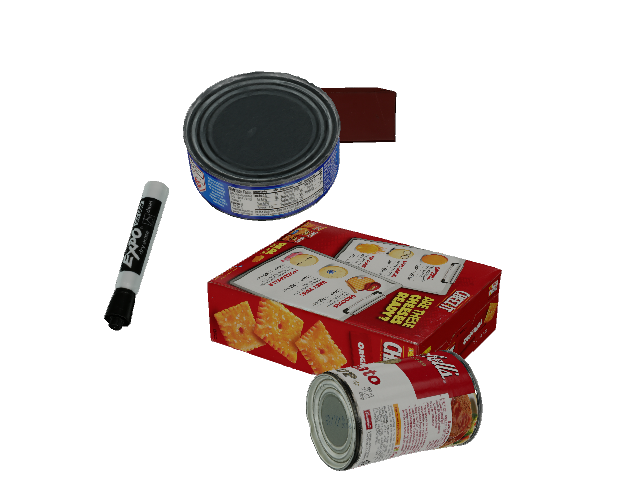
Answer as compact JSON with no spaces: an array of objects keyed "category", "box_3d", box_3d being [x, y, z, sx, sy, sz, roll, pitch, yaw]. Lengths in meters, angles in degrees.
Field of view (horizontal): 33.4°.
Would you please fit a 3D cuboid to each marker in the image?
[{"category":"marker","box_3d":[-0.133,0.010,0.777,0.020,0.121,0.020,8,-31,5]}]

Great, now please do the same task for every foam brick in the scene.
[{"category":"foam brick","box_3d":[0.031,-0.125,1.067,0.078,0.051,0.053,-3,14,-20]}]

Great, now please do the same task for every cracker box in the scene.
[{"category":"cracker box","box_3d":[0.031,0.060,0.962,0.214,0.072,0.163,15,29,30]}]

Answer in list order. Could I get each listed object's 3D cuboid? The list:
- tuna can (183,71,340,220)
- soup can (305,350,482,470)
[{"category":"tuna can","box_3d":[-0.032,-0.052,0.591,0.086,0.086,0.034,0,-38,2]},{"category":"soup can","box_3d":[0.049,0.115,0.729,0.102,0.068,0.069,-6,3,-30]}]
